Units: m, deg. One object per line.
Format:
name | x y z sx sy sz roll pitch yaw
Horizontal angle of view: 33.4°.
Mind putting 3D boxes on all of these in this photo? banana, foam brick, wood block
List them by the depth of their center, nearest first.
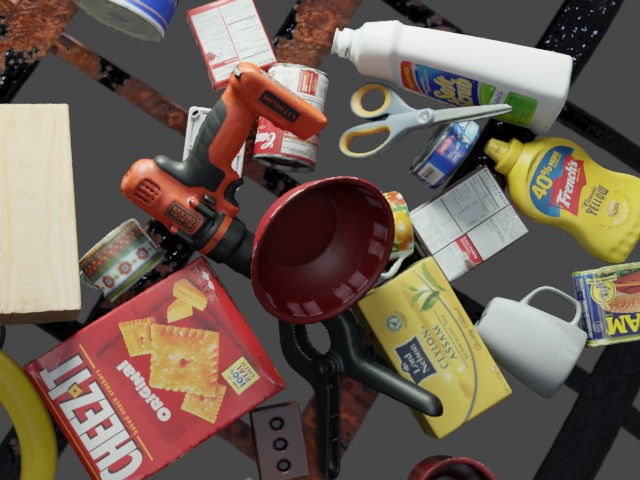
wood block | -0.291 -0.023 1.066 0.090 0.091 0.206 -3 79 -17
banana | -0.307 0.183 1.077 0.069 0.037 0.198 -17 98 -30
foam brick | -0.043 0.211 1.112 0.053 0.051 0.078 -10 87 -8

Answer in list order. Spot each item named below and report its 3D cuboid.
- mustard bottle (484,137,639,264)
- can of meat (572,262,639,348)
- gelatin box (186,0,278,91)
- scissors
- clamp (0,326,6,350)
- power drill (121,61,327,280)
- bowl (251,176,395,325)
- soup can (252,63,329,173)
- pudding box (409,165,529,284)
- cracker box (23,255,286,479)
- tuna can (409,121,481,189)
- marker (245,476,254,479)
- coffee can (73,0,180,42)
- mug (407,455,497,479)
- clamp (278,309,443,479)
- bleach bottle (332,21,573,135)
mustard bottle | 0.266 -0.058 1.169 0.191 0.058 0.096 29 86 -4
can of meat | 0.331 0.070 1.168 0.102 0.057 0.084 -7 83 -8
gelatin box | -0.096 -0.215 1.152 0.073 0.030 0.089 -21 88 -9
scissors | 0.104 -0.142 1.120 0.202 0.016 0.096 -19 64 31
clamp | -0.385 0.114 1.082 0.120 0.039 0.171 29 77 -20
power drill | -0.077 -0.067 1.065 0.184 0.057 0.188 35 100 -18
bowl | -0.007 0.001 1.056 0.161 0.055 0.162 -15 124 -24
soup can | -0.030 -0.129 1.133 0.068 0.068 0.102 11 84 -6
pudding box | 0.157 -0.016 1.162 0.113 0.039 0.090 -32 89 -10
cracker box | -0.167 0.139 1.093 0.213 0.072 0.164 -32 90 -7
tuna can | 0.134 -0.096 1.142 0.033 0.086 0.086 37 82 -5
marker | -0.030 0.288 1.124 0.121 0.020 0.020 32 82 -4
coffee can | -0.183 -0.292 1.110 0.102 0.103 0.140 24 83 -5
mug | 0.125 0.275 1.112 0.117 0.081 0.093 -31 90 -9
clamp | 0.012 0.139 1.114 0.165 0.036 0.210 -45 74 27
bleach bottle | 0.137 -0.183 1.153 0.251 0.102 0.068 13 70 1
